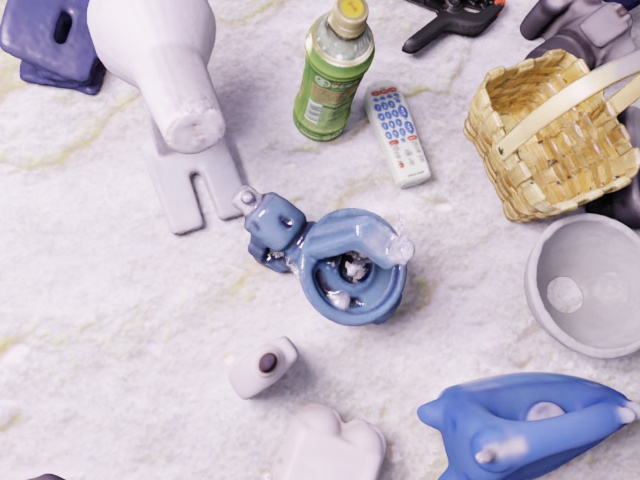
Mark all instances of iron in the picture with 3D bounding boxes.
[{"bbox_3d":[0.243,0.193,0.598,0.258,0.141,0.118,-11,78,-11],"label":"iron"}]

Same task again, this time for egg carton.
[{"bbox_3d":[0.001,0.250,0.584,0.107,0.069,0.150,21,74,-3],"label":"egg carton"}]

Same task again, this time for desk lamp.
[{"bbox_3d":[-0.143,-0.136,0.587,0.118,0.213,0.203,-20,79,-13],"label":"desk lamp"}]

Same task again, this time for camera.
[{"bbox_3d":[0.322,-0.259,0.747,0.137,0.100,0.143,-35,83,-15],"label":"camera"}]

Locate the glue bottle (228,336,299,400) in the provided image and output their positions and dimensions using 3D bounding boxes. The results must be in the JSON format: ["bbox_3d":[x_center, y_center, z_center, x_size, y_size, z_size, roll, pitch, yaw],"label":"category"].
[{"bbox_3d":[-0.052,0.121,0.556,0.078,0.173,0.037,-36,83,-15],"label":"glue bottle"}]

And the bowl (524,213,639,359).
[{"bbox_3d":[0.308,0.057,0.677,0.167,0.074,0.167,2,75,-8],"label":"bowl"}]

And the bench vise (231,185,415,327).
[{"bbox_3d":[0.002,0.013,0.567,0.207,0.219,0.121,15,74,-4],"label":"bench vise"}]

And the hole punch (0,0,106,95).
[{"bbox_3d":[-0.295,-0.236,0.653,0.101,0.091,0.109,10,74,-6],"label":"hole punch"}]

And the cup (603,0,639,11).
[{"bbox_3d":[0.397,-0.355,0.786,0.092,0.095,0.118,-1,76,-8],"label":"cup"}]

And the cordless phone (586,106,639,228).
[{"bbox_3d":[0.402,-0.101,0.674,0.094,0.185,0.147,2,75,-8],"label":"cordless phone"}]

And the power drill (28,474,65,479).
[{"bbox_3d":[-0.145,0.277,0.483,0.229,0.208,0.076,45,74,4],"label":"power drill"}]
